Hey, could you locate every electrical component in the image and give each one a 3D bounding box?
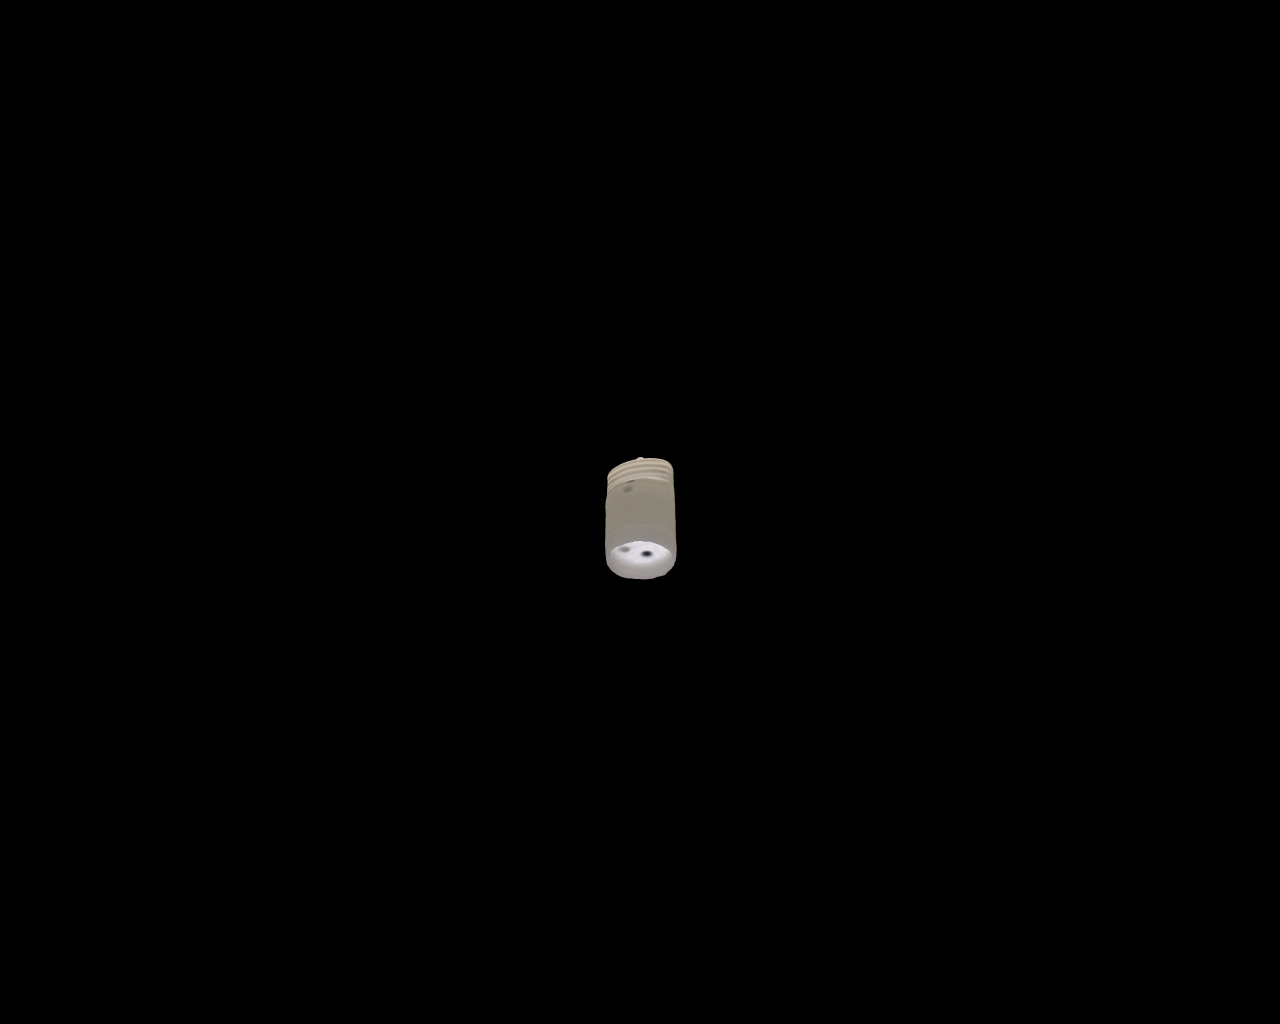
[{"bbox_3d":[0.001,-0.003,0.650,0.043,0.081,0.043,0,-37,0],"label":"electrical component"}]
